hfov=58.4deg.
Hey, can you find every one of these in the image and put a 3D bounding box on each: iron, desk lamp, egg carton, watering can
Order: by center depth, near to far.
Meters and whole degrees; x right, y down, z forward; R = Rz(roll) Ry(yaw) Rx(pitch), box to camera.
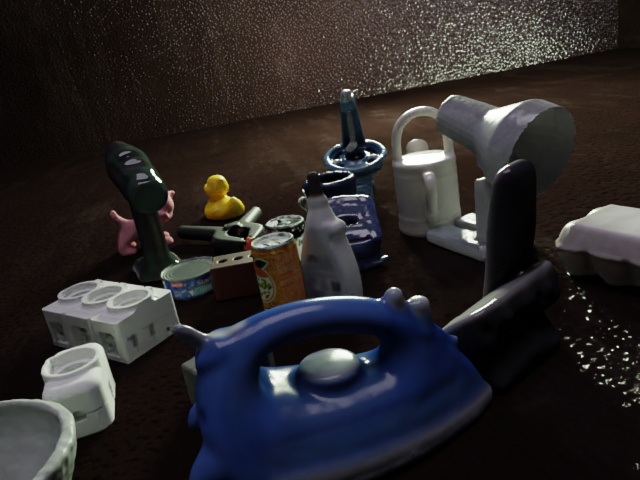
[{"bbox_3d":[0.014,0.102,0.455,0.258,0.141,0.118,-14,20,-10],"label":"iron"},{"bbox_3d":[0.356,0.009,0.656,0.107,0.069,0.149,-22,23,-30],"label":"egg carton"},{"bbox_3d":[0.227,-0.085,0.762,0.118,0.214,0.202,-20,22,-26],"label":"desk lamp"},{"bbox_3d":[0.161,-0.113,0.902,0.101,0.194,0.172,-15,20,-15],"label":"watering can"}]

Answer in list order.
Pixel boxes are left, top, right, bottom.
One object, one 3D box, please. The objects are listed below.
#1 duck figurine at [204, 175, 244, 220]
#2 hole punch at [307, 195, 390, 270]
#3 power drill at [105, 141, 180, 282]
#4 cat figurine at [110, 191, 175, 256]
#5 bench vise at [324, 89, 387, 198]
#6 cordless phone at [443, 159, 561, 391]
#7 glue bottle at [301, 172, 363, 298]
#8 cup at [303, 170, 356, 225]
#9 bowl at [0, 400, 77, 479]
[{"bbox_3d":[-0.204,-0.091,1.182,0.078,0.086,0.104,-25,25,-36],"label":"duck figurine"},{"bbox_3d":[0.038,-0.010,0.831,0.108,0.091,0.101,-10,20,0],"label":"hole punch"},{"bbox_3d":[-0.286,-0.048,0.918,0.076,0.209,0.228,-19,22,-24],"label":"power drill"},{"bbox_3d":[-0.323,-0.045,1.063,0.128,0.118,0.067,-17,21,-20],"label":"cat figurine"},{"bbox_3d":[0.054,-0.187,1.122,0.121,0.220,0.207,-14,20,-11],"label":"bench vise"},{"bbox_3d":[0.156,0.027,0.529,0.093,0.185,0.148,11,28,45],"label":"cordless phone"},{"bbox_3d":[0.006,0.002,0.688,0.077,0.173,0.037,7,26,39],"label":"glue bottle"},{"bbox_3d":[0.026,-0.067,0.989,0.091,0.095,0.118,-2,21,21],"label":"cup"},{"bbox_3d":[-0.257,0.196,0.424,0.167,0.075,0.167,-9,20,3],"label":"bowl"}]
